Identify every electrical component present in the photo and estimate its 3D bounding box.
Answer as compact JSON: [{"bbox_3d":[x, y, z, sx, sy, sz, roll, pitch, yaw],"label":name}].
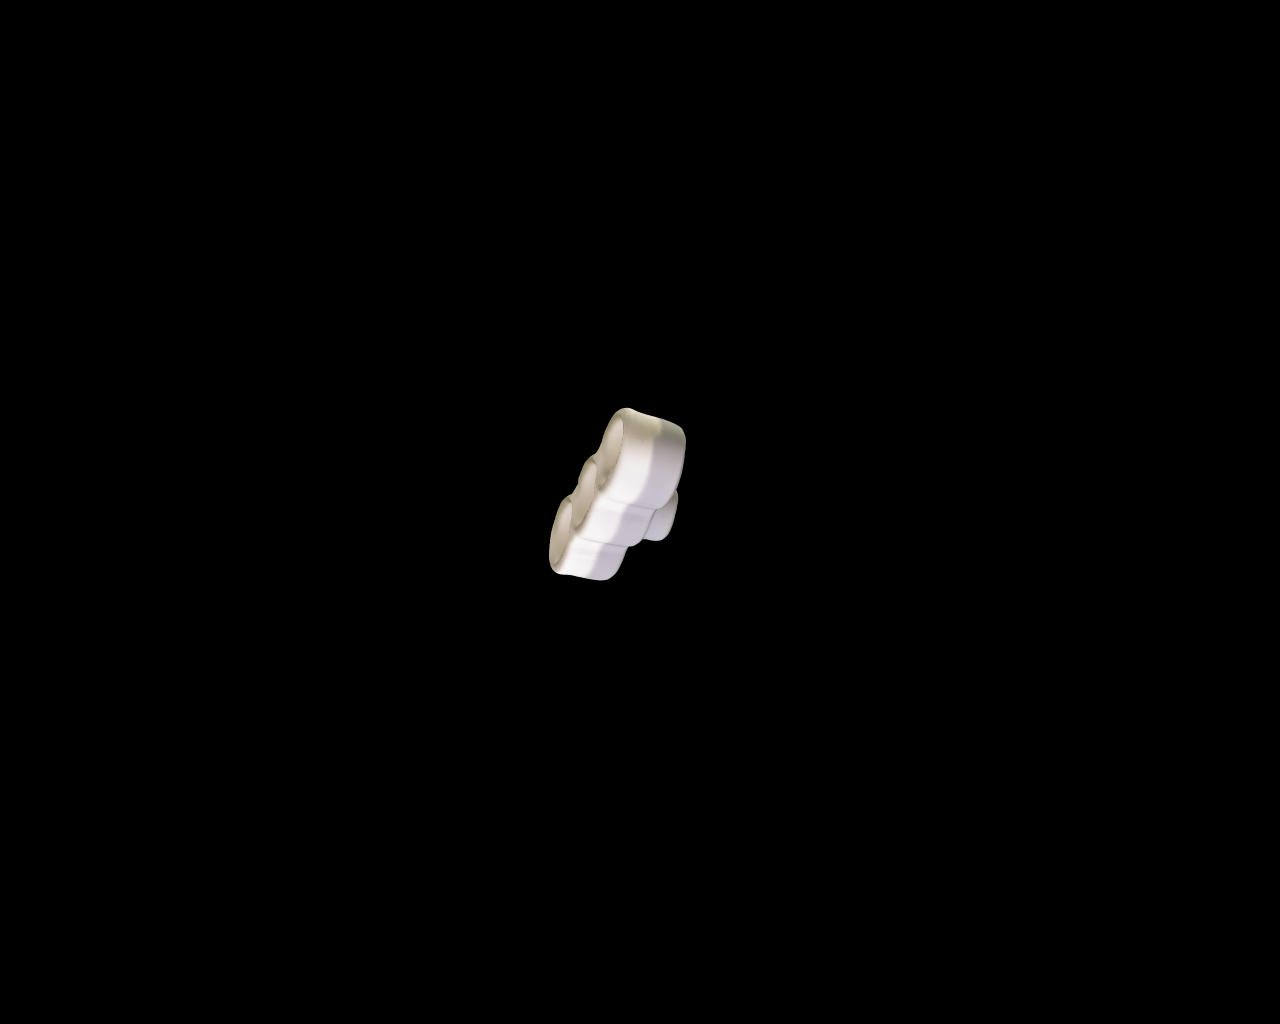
[{"bbox_3d":[0.001,-0.003,0.650,0.074,0.052,0.138,13,-38,-18],"label":"electrical component"}]
